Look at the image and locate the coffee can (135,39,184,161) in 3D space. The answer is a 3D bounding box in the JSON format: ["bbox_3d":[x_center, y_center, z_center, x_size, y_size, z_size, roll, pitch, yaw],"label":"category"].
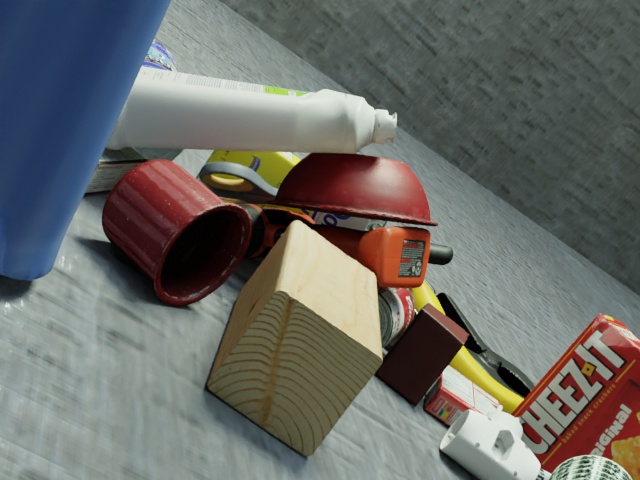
[{"bbox_3d":[-0.185,-0.141,1.072,0.102,0.103,0.140,31,14,-24],"label":"coffee can"}]

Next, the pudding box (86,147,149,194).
[{"bbox_3d":[-0.211,-0.081,0.933,0.090,0.039,0.113,40,14,8],"label":"pudding box"}]

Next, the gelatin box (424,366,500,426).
[{"bbox_3d":[0.138,0.160,1.034,0.073,0.030,0.089,35,12,-1],"label":"gelatin box"}]

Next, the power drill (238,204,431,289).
[{"bbox_3d":[-0.006,0.001,0.986,0.188,0.057,0.184,12,6,31],"label":"power drill"}]

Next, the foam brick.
[{"bbox_3d":[0.096,0.106,1.003,0.051,0.078,0.053,38,12,8],"label":"foam brick"}]

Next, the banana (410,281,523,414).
[{"bbox_3d":[0.150,0.126,1.120,0.198,0.037,0.069,47,35,7],"label":"banana"}]

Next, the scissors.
[{"bbox_3d":[-0.038,-0.049,1.063,0.201,0.016,0.096,3,-20,-4],"label":"scissors"}]

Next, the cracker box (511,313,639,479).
[{"bbox_3d":[0.298,0.200,1.015,0.072,0.164,0.214,25,17,-50],"label":"cracker box"}]

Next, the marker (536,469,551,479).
[{"bbox_3d":[0.170,0.204,0.988,0.121,0.020,0.020,31,14,-26],"label":"marker"}]

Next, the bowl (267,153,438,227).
[{"bbox_3d":[0.033,-0.050,0.999,0.162,0.055,0.162,8,0,0],"label":"bowl"}]

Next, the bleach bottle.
[{"bbox_3d":[-0.058,-0.108,0.933,0.250,0.068,0.102,5,18,-3],"label":"bleach bottle"}]

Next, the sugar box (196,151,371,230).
[{"bbox_3d":[-0.041,-0.041,1.127,0.176,0.093,0.048,34,14,-11],"label":"sugar box"}]

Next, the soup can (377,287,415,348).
[{"bbox_3d":[0.048,0.071,1.024,0.068,0.068,0.102,39,13,10],"label":"soup can"}]

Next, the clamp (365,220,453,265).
[{"bbox_3d":[0.079,0.005,1.274,0.120,0.039,0.171,34,38,28],"label":"clamp"}]

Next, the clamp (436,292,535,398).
[{"bbox_3d":[0.174,0.141,1.186,0.210,0.036,0.164,45,23,20],"label":"clamp"}]

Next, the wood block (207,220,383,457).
[{"bbox_3d":[-0.015,0.065,0.816,0.090,0.091,0.206,35,13,-7],"label":"wood block"}]

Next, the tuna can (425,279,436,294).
[{"bbox_3d":[0.100,0.054,1.307,0.086,0.034,0.086,35,12,-9],"label":"tuna can"}]

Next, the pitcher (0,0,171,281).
[{"bbox_3d":[-0.179,-0.111,0.655,0.149,0.243,0.144,34,13,15],"label":"pitcher"}]

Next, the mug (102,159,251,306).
[{"bbox_3d":[-0.112,-0.003,0.833,0.082,0.093,0.117,39,-19,30],"label":"mug"}]
